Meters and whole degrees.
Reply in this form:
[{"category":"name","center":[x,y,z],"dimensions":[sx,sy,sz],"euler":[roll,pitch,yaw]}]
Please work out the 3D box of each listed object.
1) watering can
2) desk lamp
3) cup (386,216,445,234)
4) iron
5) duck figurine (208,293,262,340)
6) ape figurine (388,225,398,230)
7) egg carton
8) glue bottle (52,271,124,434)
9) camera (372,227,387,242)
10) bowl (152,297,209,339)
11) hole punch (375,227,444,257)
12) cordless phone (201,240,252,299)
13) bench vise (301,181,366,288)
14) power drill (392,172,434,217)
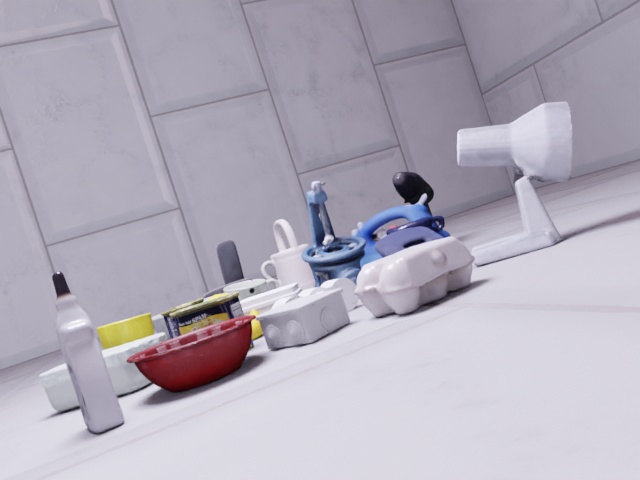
[{"category":"watering can","center":[-0.063,0.041,1.401],"dimensions":[0.173,0.194,0.100],"euler":[-18,0,-44]},{"category":"desk lamp","center":[0.309,-0.091,0.896],"dimensions":[0.203,0.213,0.118],"euler":[-18,0,15]},{"category":"cup","center":[0.199,0.007,1.134],"dimensions":[0.118,0.095,0.091],"euler":[-18,0,-3]},{"category":"iron","center":[0.155,-0.003,1.303],"dimensions":[0.257,0.141,0.119],"euler":[-18,0,22]},{"category":"duck figurine","center":[-0.146,0.126,0.911],"dimensions":[0.105,0.086,0.077],"euler":[-18,0,-15]},{"category":"ape figurine","center":[0.212,0.004,1.588],"dimensions":[0.077,0.092,0.076],"euler":[-18,0,30]},{"category":"egg carton","center":[0.123,0.046,0.739],"dimensions":[0.151,0.069,0.107],"euler":[-18,0,-35]},{"category":"glue bottle","center":[-0.255,0.116,0.613],"dimensions":[0.037,0.173,0.078],"euler":[-18,0,-31]},{"category":"camera","center":[0.123,0.029,1.447],"dimensions":[0.142,0.101,0.137],"euler":[-18,0,36]},{"category":"bowl","center":[-0.263,0.170,1.186],"dimensions":[0.167,0.075,0.167],"euler":[-18,0,0]},{"category":"hole punch","center":[0.157,0.024,0.913],"dimensions":[0.109,0.091,0.101],"euler":[-18,0,-18]},{"category":"cordless phone","center":[-0.232,0.101,1.351],"dimensions":[0.148,0.185,0.094],"euler":[-18,0,-43]},{"category":"bench vise","center":[0.000,0.007,1.079],"dimensions":[0.122,0.220,0.207],"euler":[-18,0,-34]},{"category":"power drill","center":[0.246,-0.068,1.397],"dimensions":[0.075,0.208,0.230],"euler":[-18,0,21]}]
